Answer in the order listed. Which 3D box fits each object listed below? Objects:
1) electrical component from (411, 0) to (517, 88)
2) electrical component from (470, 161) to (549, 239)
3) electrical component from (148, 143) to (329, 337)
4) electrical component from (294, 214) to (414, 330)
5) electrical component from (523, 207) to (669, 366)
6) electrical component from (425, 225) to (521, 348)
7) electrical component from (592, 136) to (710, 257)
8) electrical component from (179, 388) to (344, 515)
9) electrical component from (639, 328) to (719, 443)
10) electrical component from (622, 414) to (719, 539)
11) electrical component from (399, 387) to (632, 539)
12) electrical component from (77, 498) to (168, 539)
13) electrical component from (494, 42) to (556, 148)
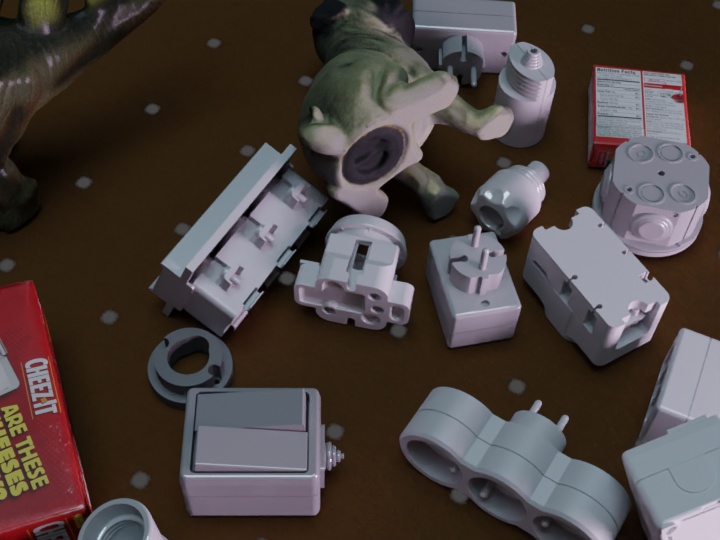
[{"bbox_3d":[0.082,-0.176,0.866,0.083,0.047,0.075,3,56,-1],"label":"electrical component"},{"bbox_3d":[0.113,-0.055,0.781,0.043,0.043,0.062,35,59,21],"label":"electrical component"},{"bbox_3d":[-0.079,-0.019,0.733,0.063,0.078,0.121,38,59,-3],"label":"electrical component"},{"bbox_3d":[0.000,0.000,0.728,0.078,0.058,0.057,11,57,6],"label":"electrical component"},{"bbox_3d":[0.156,0.013,0.725,0.050,0.055,0.089,-24,58,-19],"label":"electrical component"},{"bbox_3d":[0.077,0.002,0.717,0.047,0.076,0.065,-9,55,-9],"label":"electrical component"},{"bbox_3d":[0.212,-0.054,0.778,0.080,0.051,0.080,1,54,-1],"label":"electrical component"},{"bbox_3d":[-0.057,0.107,0.645,0.096,0.061,0.061,0,54,-2],"label":"electrical component"},{"bbox_3d":[0.227,0.086,0.681,0.077,0.047,0.065,21,56,12],"label":"electrical component"},{"bbox_3d":[0.194,0.135,0.618,0.062,0.096,0.061,-23,43,4],"label":"electrical component"},{"bbox_3d":[0.101,0.111,0.654,0.138,0.052,0.073,29,58,17],"label":"electrical component"},{"bbox_3d":[-0.123,0.161,0.601,0.044,0.065,0.044,-10,52,13],"label":"electrical component"},{"bbox_3d":[0.126,-0.136,0.817,0.043,0.081,0.043,1,54,-1],"label":"electrical component"}]
